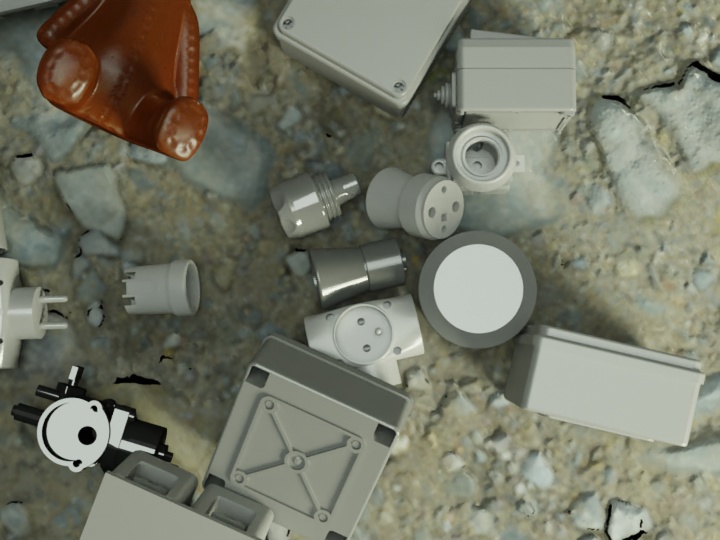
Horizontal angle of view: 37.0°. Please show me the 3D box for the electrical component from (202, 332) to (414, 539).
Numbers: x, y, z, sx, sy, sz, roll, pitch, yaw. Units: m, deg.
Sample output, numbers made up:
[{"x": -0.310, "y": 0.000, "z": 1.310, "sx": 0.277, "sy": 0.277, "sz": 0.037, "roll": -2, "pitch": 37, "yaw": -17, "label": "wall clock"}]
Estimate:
[{"x": -0.035, "y": 0.114, "z": 0.718, "sx": 0.109, "sy": 0.056, "sz": 0.108, "roll": 24, "pitch": 113, "yaw": 3, "label": "electrical component"}]

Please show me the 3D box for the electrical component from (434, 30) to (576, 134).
[{"x": 0.100, "y": -0.132, "z": 0.759, "sx": 0.096, "sy": 0.061, "sz": 0.061, "roll": 0, "pitch": 84, "yaw": 1, "label": "electrical component"}]

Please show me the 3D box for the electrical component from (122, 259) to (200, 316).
[{"x": -0.140, "y": 0.013, "z": 0.760, "sx": 0.046, "sy": 0.040, "sz": 0.040, "roll": -3, "pitch": 84, "yaw": 7, "label": "electrical component"}]

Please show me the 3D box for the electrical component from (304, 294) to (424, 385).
[{"x": 0.007, "y": 0.063, "z": 0.749, "sx": 0.077, "sy": 0.044, "sz": 0.079, "roll": -12, "pitch": 84, "yaw": 0, "label": "electrical component"}]

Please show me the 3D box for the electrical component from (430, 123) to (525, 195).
[{"x": 0.084, "y": -0.076, "z": 0.757, "sx": 0.066, "sy": 0.055, "sz": 0.048, "roll": -1, "pitch": 84, "yaw": 1, "label": "electrical component"}]

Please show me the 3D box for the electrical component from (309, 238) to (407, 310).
[{"x": 0.000, "y": 0.000, "z": 0.758, "sx": 0.065, "sy": 0.044, "sz": 0.044, "roll": -13, "pitch": 84, "yaw": -5, "label": "electrical component"}]

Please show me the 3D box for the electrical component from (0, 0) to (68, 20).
[{"x": -0.274, "y": -0.214, "z": 0.773, "sx": 0.121, "sy": 0.063, "sz": 0.078, "roll": -13, "pitch": 84, "yaw": 0, "label": "electrical component"}]

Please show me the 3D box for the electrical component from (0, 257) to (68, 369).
[{"x": -0.245, "y": 0.031, "z": 0.757, "sx": 0.079, "sy": 0.043, "sz": 0.077, "roll": -2, "pitch": 84, "yaw": 0, "label": "electrical component"}]

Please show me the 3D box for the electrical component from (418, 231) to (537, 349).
[{"x": 0.080, "y": 0.015, "z": 0.749, "sx": 0.080, "sy": 0.051, "sz": 0.080, "roll": 0, "pitch": 84, "yaw": 1, "label": "electrical component"}]

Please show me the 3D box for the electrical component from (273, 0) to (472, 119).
[{"x": 0.011, "y": -0.183, "z": 0.768, "sx": 0.109, "sy": 0.056, "sz": 0.108, "roll": 30, "pitch": 85, "yaw": 4, "label": "electrical component"}]

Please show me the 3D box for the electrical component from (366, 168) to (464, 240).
[{"x": 0.038, "y": -0.046, "z": 0.748, "sx": 0.055, "sy": 0.045, "sz": 0.045, "roll": 15, "pitch": 83, "yaw": 45, "label": "electrical component"}]

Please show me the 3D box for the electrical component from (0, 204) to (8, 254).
[{"x": -0.297, "y": -0.045, "z": 0.765, "sx": 0.079, "sy": 0.044, "sz": 0.077, "roll": -11, "pitch": 84, "yaw": 0, "label": "electrical component"}]

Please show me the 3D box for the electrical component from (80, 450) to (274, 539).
[{"x": -0.140, "y": 0.225, "z": 0.706, "sx": 0.105, "sy": 0.060, "sz": 0.186, "roll": 23, "pitch": 100, "yaw": 3, "label": "electrical component"}]

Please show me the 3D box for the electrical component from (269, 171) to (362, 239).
[{"x": -0.030, "y": -0.050, "z": 0.762, "sx": 0.062, "sy": 0.043, "sz": 0.043, "roll": -22, "pitch": 84, "yaw": -3, "label": "electrical component"}]

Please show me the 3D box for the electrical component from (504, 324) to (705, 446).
[{"x": 0.157, "y": 0.075, "z": 0.714, "sx": 0.109, "sy": 0.108, "sz": 0.056, "roll": 13, "pitch": 87, "yaw": 2, "label": "electrical component"}]
